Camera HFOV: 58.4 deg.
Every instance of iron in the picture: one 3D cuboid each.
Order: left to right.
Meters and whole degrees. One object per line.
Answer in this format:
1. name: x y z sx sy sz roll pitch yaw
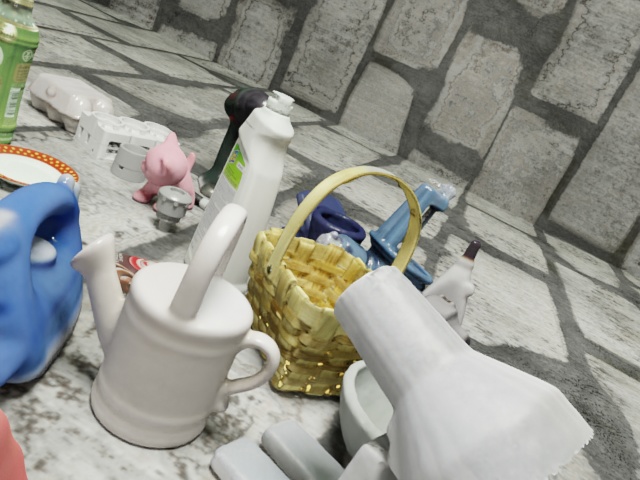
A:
1. iron: -0.251 0.007 0.489 0.119 0.141 0.258 22 19 -11

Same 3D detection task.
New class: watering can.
1. watering can: -0.112 0.056 0.454 0.173 0.194 0.100 18 20 -22

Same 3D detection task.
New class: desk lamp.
1. desk lamp: 0.046 0.140 0.402 0.202 0.213 0.118 37 21 30

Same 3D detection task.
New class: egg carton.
1. egg carton: -0.450 -0.248 1.038 0.150 0.069 0.107 33 20 20

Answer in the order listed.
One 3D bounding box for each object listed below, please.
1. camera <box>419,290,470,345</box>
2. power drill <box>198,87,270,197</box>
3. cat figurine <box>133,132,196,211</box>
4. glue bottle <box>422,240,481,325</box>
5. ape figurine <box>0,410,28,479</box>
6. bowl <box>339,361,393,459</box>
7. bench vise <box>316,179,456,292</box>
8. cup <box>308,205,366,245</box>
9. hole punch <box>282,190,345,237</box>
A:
1. camera: 0.111 0.114 0.737 0.142 0.101 0.137 34 20 25
2. power drill: -0.145 -0.176 1.021 0.076 0.208 0.229 17 20 -25
3. cat figurine: -0.225 -0.105 0.866 0.067 0.117 0.128 29 18 9
4. glue bottle: 0.185 0.077 0.822 0.078 0.173 0.037 29 19 11
5. ape figurine: -0.194 0.127 0.315 0.076 0.092 0.078 29 19 11
6. bowl: 0.083 0.190 0.536 0.167 0.074 0.167 23 18 -8
7. bench vise: 0.104 0.009 0.825 0.208 0.219 0.121 4 28 -49
8. cup: 0.008 0.003 0.915 0.092 0.095 0.117 13 22 -34
9. hole punch: 0.007 -0.025 0.995 0.109 0.091 0.100 8 25 -43
